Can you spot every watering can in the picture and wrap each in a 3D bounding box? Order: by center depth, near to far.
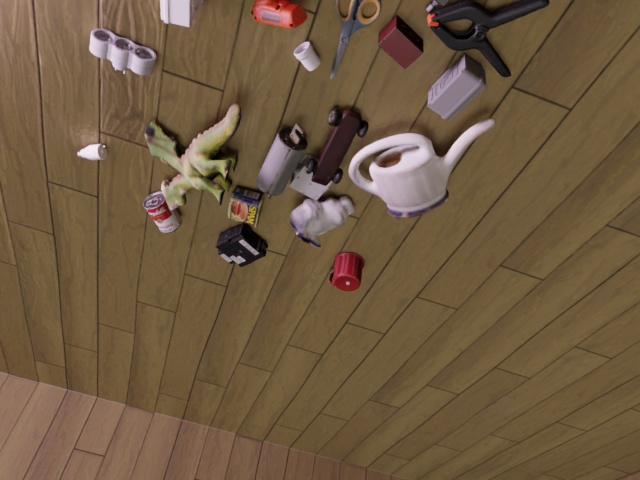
[{"bbox_3d":[0.243,-0.160,1.191,0.346,0.106,0.220,-11,-45,22],"label":"watering can"}]

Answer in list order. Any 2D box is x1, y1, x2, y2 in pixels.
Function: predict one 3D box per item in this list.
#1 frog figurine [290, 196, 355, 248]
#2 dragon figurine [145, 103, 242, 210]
[{"bbox_3d":[0.004,-0.068,1.359,0.135,0.159,0.125,37,7,-42],"label":"frog figurine"},{"bbox_3d":[-0.322,-0.211,1.262,0.243,0.125,0.400,22,-44,0],"label":"dragon figurine"}]
